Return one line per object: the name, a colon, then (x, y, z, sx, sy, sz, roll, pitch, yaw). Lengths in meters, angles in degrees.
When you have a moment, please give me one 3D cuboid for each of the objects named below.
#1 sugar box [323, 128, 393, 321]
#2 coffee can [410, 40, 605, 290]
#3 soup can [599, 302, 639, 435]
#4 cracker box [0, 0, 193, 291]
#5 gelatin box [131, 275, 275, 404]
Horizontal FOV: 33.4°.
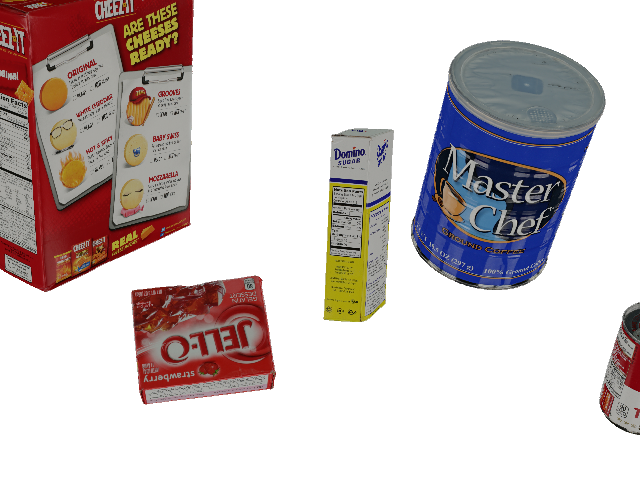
sugar box: (0.037, -0.017, 1.020, 0.048, 0.176, 0.093, 3, 10, 17)
coffee can: (0.125, -0.051, 0.736, 0.102, 0.140, 0.103, 5, 42, -5)
soup can: (0.291, 0.115, 0.949, 0.068, 0.102, 0.068, 3, 35, -2)
cracker box: (-0.176, -0.090, 0.822, 0.072, 0.214, 0.163, 20, 31, 31)
gelatin box: (-0.078, 0.065, 0.709, 0.089, 0.073, 0.030, -6, -30, -8)
